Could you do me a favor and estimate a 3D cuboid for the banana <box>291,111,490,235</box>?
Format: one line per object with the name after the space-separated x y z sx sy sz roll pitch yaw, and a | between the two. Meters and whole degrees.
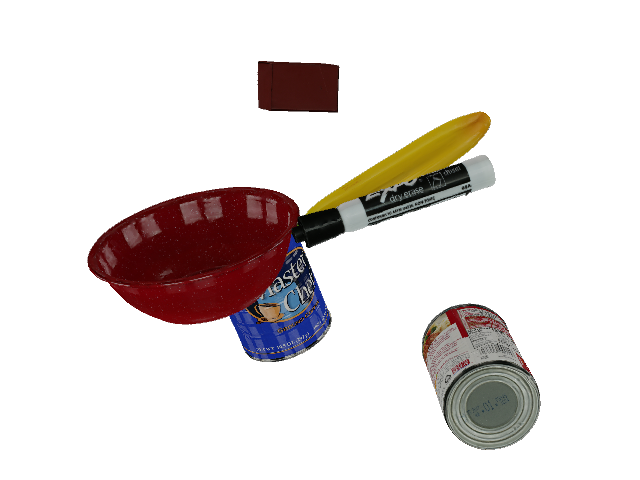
0.064 -0.054 0.944 0.198 0.037 0.069 -32 7 9 | banana

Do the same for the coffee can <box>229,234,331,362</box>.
-0.058 0.042 1.125 0.103 0.140 0.103 -16 29 9 | coffee can

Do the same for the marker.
0.041 -0.022 0.610 0.121 0.020 0.020 -19 3 -8 | marker

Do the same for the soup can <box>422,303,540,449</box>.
0.113 0.095 0.761 0.068 0.068 0.102 0 19 -3 | soup can

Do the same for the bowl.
-0.089 0.017 0.804 0.162 0.055 0.162 -11 25 5 | bowl

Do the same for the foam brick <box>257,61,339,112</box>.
-0.024 -0.165 1.150 0.078 0.051 0.053 -1 12 -19 | foam brick
